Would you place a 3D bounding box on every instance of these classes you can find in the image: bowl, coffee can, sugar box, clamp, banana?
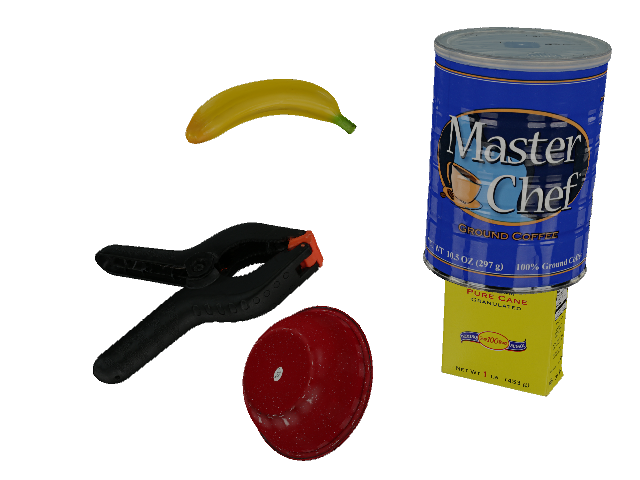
[{"bbox_3d":[-0.027,0.139,1.081,0.162,0.162,0.055,0,-16,41],"label":"bowl"},{"bbox_3d":[0.117,-0.051,0.650,0.103,0.140,0.103,1,21,0],"label":"coffee can"},{"bbox_3d":[0.146,0.027,0.835,0.093,0.176,0.048,9,24,27],"label":"sugar box"},{"bbox_3d":[-0.083,0.038,0.734,0.172,0.120,0.039,-13,-38,14],"label":"clamp"},{"bbox_3d":[-0.056,-0.136,1.098,0.197,0.037,0.070,-9,48,-30],"label":"banana"}]
